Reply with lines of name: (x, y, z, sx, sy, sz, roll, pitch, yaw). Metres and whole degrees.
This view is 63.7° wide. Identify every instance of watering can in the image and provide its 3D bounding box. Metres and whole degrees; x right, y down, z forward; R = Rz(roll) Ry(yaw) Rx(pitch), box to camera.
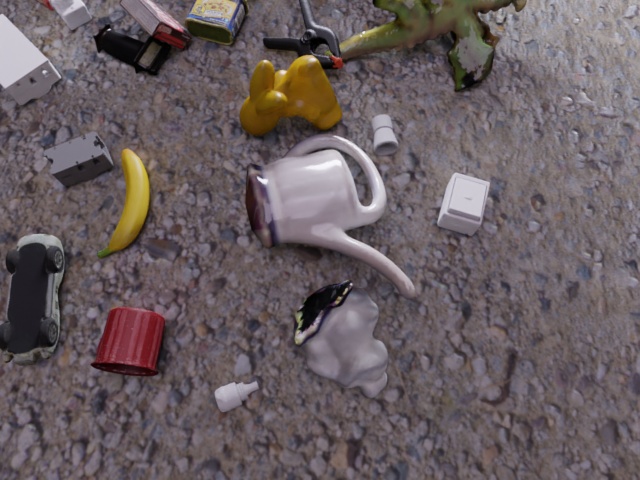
watering can: (0.002, -0.040, 0.801, 0.225, 0.101, 0.356, -13, 52, -6)

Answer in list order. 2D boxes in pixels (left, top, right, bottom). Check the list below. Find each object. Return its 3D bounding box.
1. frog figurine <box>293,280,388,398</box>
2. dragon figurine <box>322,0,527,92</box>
frog figurine: (0.042, 0.147, 0.759, 0.157, 0.122, 0.140, 48, 62, -21)
dragon figurine: (0.221, -0.388, 0.969, 0.410, 0.121, 0.244, -41, 79, 2)
